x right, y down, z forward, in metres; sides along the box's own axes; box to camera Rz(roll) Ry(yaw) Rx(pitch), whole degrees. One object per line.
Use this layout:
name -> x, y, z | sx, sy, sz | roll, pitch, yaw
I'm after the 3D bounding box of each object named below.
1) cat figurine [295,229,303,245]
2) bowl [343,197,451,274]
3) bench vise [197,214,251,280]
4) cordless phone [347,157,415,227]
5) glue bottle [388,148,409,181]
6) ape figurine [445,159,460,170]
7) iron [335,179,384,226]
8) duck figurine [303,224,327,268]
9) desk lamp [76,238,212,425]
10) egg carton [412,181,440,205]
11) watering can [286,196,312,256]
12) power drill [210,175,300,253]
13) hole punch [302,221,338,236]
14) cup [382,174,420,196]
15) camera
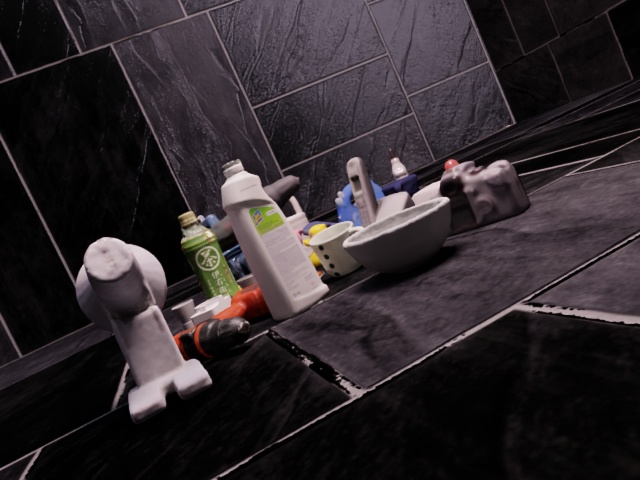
cat figurine -> -0.087, 0.028, 1.327 | 0.128, 0.118, 0.067 | -25, 5, -3
bowl -> 0.123, 0.003, 0.836 | 0.167, 0.075, 0.167 | -24, 5, 3
bench vise -> -0.214, 0.019, 1.435 | 0.207, 0.220, 0.122 | -22, 6, 24
cordless phone -> 0.113, -0.084, 1.145 | 0.094, 0.185, 0.147 | -28, 6, -29
glue bottle -> 0.214, -0.155, 1.472 | 0.037, 0.173, 0.078 | -24, 5, 8
ape figurine -> 0.318, -0.143, 1.321 | 0.077, 0.092, 0.076 | -23, 5, 15
iron -> 0.101, -0.091, 1.527 | 0.118, 0.141, 0.259 | -21, 6, 36
duck figurine -> 0.012, 0.005, 1.280 | 0.104, 0.086, 0.077 | -23, 5, 13
desk lamp -> -0.234, 0.100, 0.736 | 0.118, 0.213, 0.203 | -26, 6, -19
egg carton -> 0.256, -0.085, 1.140 | 0.150, 0.069, 0.107 | -20, 7, 45
watering can -> -0.080, -0.038, 1.535 | 0.101, 0.194, 0.173 | -24, 5, 3
power drill -> -0.110, 0.001, 1.197 | 0.229, 0.208, 0.075 | -25, 5, 0
hole punch -> 0.025, -0.013, 1.367 | 0.101, 0.091, 0.109 | -22, 6, 22
cup -> 0.206, -0.100, 1.384 | 0.091, 0.095, 0.118 | -23, 5, 14
camera -> 0.265, -0.086, 0.936 | 0.142, 0.101, 0.137 | -20, 7, 41
